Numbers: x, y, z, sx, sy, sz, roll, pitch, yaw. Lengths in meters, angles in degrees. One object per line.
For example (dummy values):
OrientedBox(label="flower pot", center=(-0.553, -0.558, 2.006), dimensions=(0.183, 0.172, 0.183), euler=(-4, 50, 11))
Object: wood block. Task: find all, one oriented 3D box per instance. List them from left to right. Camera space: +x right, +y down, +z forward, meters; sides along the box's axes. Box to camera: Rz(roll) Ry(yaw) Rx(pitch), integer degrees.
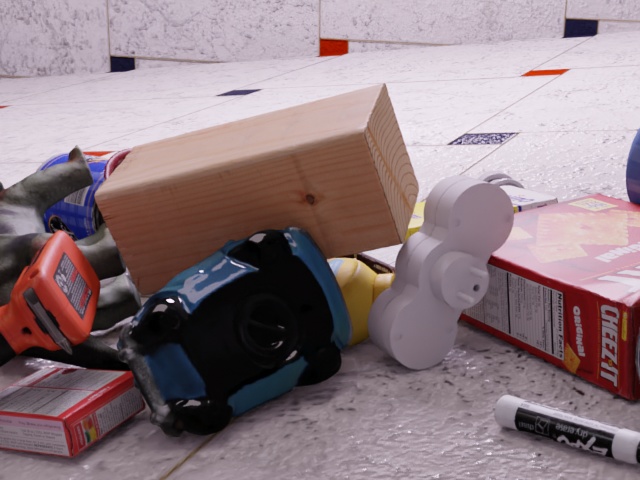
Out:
OrientedBox(label="wood block", center=(-0.043, -0.034, 0.775), dimensions=(0.206, 0.091, 0.090), euler=(-11, 27, 20))

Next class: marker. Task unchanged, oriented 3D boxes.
OrientedBox(label="marker", center=(0.150, 0.109, 0.592), dimensions=(0.020, 0.020, 0.121), euler=(-20, 20, -40))

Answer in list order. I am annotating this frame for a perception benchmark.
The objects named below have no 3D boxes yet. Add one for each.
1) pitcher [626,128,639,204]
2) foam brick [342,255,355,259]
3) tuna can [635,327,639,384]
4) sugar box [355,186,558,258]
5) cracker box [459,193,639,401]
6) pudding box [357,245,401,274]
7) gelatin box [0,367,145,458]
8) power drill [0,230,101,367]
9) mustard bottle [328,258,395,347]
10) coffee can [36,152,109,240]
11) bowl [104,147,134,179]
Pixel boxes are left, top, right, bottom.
OrientedBox(label="pitcher", center=(0.357, -0.033, 0.782), dimensions=(0.145, 0.149, 0.243), euler=(-41, 34, -17))
OrientedBox(label="foam brick", center=(-0.005, 0.017, 0.883), dimensions=(0.051, 0.078, 0.052), euler=(1, 17, 32))
OrientedBox(label="tuna can", center=(0.222, 0.059, 0.617), dimensions=(0.085, 0.086, 0.034), euler=(-18, 20, -36))
OrientedBox(label="sugar box", center=(0.124, -0.013, 0.995), dimensions=(0.176, 0.048, 0.093), euler=(-14, 16, -20))
OrientedBox(label="cracker box", center=(0.209, 0.029, 0.760), dimensions=(0.164, 0.072, 0.214), euler=(-14, 18, -24))
OrientedBox(label="pudding box", center=(0.100, 0.025, 0.885), dimensions=(0.113, 0.039, 0.090), euler=(-11, 15, -23))
OrientedBox(label="gelatin box", center=(-0.171, 0.111, 0.695), dimensions=(0.089, 0.030, 0.073), euler=(-2, 16, 31))
OrientedBox(label="power drill", center=(-0.241, 0.068, 0.722), dimensions=(0.188, 0.057, 0.184), euler=(-31, 21, 5))
OrientedBox(label="mustard bottle", center=(-0.017, 0.048, 0.807), dimensions=(0.192, 0.058, 0.096), euler=(-3, 23, 14))
OrientedBox(label="coffee can", center=(-0.229, -0.036, 1.121), dimensions=(0.102, 0.103, 0.141), euler=(-19, 20, -39))
OrientedBox(label="bowl", center=(-0.142, -0.017, 1.020), dimensions=(0.162, 0.055, 0.162), euler=(26, 29, -16))
